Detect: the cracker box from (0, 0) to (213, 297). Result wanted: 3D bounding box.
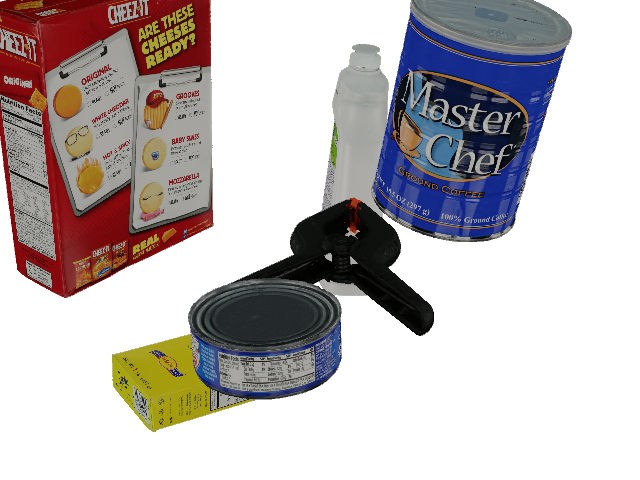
[{"bbox_3d":[-0.161,-0.087,0.816,0.072,0.214,0.163,21,33,33],"label":"cracker box"}]

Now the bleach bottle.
[{"bbox_3d":[0.037,-0.074,1.101,0.068,0.251,0.102,0,27,-9],"label":"bleach bottle"}]

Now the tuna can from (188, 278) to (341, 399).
[{"bbox_3d":[-0.030,0.054,0.600,0.086,0.034,0.086,-2,23,1],"label":"tuna can"}]

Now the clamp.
[{"bbox_3d":[0.026,0.019,0.884,0.165,0.036,0.209,9,26,13],"label":"clamp"}]

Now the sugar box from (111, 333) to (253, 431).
[{"bbox_3d":[-0.109,0.128,1.067,0.175,0.048,0.093,-16,32,-29],"label":"sugar box"}]

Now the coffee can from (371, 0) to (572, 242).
[{"bbox_3d":[0.096,-0.085,0.705,0.102,0.140,0.103,8,31,-5],"label":"coffee can"}]
